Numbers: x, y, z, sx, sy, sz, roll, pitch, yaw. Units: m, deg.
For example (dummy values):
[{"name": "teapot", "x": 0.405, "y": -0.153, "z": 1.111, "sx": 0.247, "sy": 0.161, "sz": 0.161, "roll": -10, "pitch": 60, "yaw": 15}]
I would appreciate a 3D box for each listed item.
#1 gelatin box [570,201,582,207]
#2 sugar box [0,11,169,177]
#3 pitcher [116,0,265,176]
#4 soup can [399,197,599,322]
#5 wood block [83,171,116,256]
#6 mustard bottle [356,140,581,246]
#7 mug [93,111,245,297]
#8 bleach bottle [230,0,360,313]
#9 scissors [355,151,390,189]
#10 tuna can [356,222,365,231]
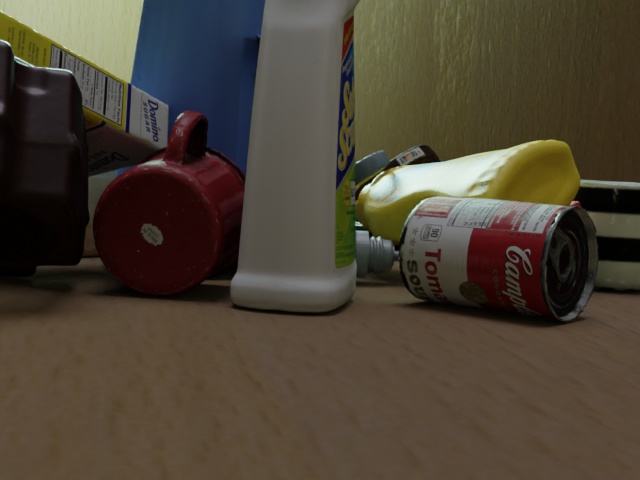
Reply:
[{"name": "gelatin box", "x": 0.140, "y": 0.002, "z": 0.773, "sx": 0.089, "sy": 0.030, "sz": 0.073, "roll": -31, "pitch": 14, "yaw": -13}, {"name": "sugar box", "x": -0.187, "y": -0.091, "z": 0.684, "sx": 0.093, "sy": 0.048, "sz": 0.176, "roll": -11, "pitch": -18, "yaw": 30}, {"name": "pitcher", "x": -0.075, "y": -0.101, "z": 0.791, "sx": 0.149, "sy": 0.243, "sz": 0.145, "roll": 6, "pitch": 0, "yaw": 2}, {"name": "soup can", "x": 0.108, "y": 0.010, "z": 0.650, "sx": 0.102, "sy": 0.068, "sz": 0.068, "roll": 6, "pitch": 6, "yaw": 39}, {"name": "wood block", "x": -0.225, "y": -0.034, "z": 0.848, "sx": 0.205, "sy": 0.090, "sz": 0.091, "roll": -2, "pitch": 8, "yaw": -44}, {"name": "mustard bottle", "x": 0.089, "y": -0.029, "z": 0.783, "sx": 0.096, "sy": 0.058, "sz": 0.192, "roll": -33, "pitch": 17, "yaw": -33}, {"name": "mug", "x": -0.089, "y": -0.023, "z": 0.668, "sx": 0.093, "sy": 0.117, "sz": 0.081, "roll": 15, "pitch": 11, "yaw": 5}, {"name": "bleach bottle", "x": -0.009, "y": -0.087, "z": 0.642, "sx": 0.068, "sy": 0.251, "sz": 0.102, "roll": 4, "pitch": 5, "yaw": 12}, {"name": "scissors", "x": 0.000, "y": -0.032, "z": 0.892, "sx": 0.096, "sy": 0.016, "sz": 0.202, "roll": -30, "pitch": -2, "yaw": -21}, {"name": "tuna can", "x": -0.006, "y": 0.001, "z": 0.877, "sx": 0.086, "sy": 0.034, "sz": 0.086, "roll": 3, "pitch": 5, "yaw": 0}]
